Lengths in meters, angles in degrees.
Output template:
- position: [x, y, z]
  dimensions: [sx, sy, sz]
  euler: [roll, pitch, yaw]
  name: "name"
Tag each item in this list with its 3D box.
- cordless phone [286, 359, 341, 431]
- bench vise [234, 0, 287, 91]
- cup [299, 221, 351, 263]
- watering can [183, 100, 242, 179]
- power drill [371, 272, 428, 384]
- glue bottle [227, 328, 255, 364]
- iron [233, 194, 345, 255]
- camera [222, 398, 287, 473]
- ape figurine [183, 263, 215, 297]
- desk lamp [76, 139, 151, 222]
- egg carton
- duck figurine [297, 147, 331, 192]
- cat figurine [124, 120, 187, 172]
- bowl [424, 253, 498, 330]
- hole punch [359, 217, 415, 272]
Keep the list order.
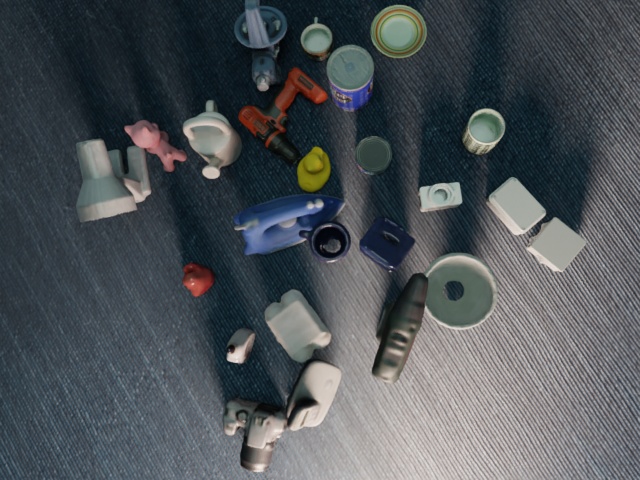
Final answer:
- position: [-0.019, 0.330, 1.210]
  dimensions: [0.094, 0.185, 0.148]
  euler: [21, 86, 6]
  name: "cordless phone"
- position: [-0.123, -0.453, 1.281]
  dimensions: [0.121, 0.220, 0.207]
  euler: [-21, 83, 2]
  name: "bench vise"
- position: [0.012, 0.005, 1.287]
  dimensions: [0.117, 0.095, 0.092]
  euler: [15, 85, 5]
  name: "cup"
- position: [-0.240, -0.227, 1.278]
  dimensions: [0.101, 0.194, 0.173]
  euler: [-26, 83, 1]
  name: "watering can"
- position: [0.167, 0.180, 1.202]
  dimensions: [0.075, 0.208, 0.230]
  euler: [18, 86, 6]
  name: "power drill"
- position: [-0.178, 0.233, 1.237]
  dimensions: [0.037, 0.173, 0.078]
  euler: [11, 85, 5]
  name: "glue bottle"
- position: [-0.068, -0.055, 1.275]
  dimensions: [0.258, 0.141, 0.118]
  euler: [-20, 83, 2]
  name: "iron"
- position: [-0.149, 0.429, 1.251]
  dimensions: [0.143, 0.101, 0.137]
  euler: [12, 85, 5]
  name: "camera"
- position: [-0.283, 0.089, 1.299]
  dimensions: [0.076, 0.092, 0.078]
  euler: [0, 84, 4]
  name: "ape figurine"
- position: [-0.465, -0.131, 1.273]
  dimensions: [0.118, 0.213, 0.203]
  euler: [-12, 83, 3]
  name: "desk lamp"
- position: [-0.052, 0.194, 1.285]
  dimensions: [0.107, 0.069, 0.150]
  euler: [-38, 83, -1]
  name: "egg carton"
- position: [-0.016, -0.165, 1.311]
  dimensions: [0.077, 0.086, 0.105]
  euler: [18, 86, 6]
  name: "duck figurine"
- position: [-0.383, -0.227, 1.326]
  dimensions: [0.127, 0.118, 0.067]
  euler: [43, 88, 7]
  name: "cat figurine"
- position: [0.302, 0.113, 1.267]
  dimensions: [0.167, 0.075, 0.167]
  euler: [0, 84, 4]
  name: "bowl"
- position: [0.148, 0.006, 1.280]
  dimensions: [0.108, 0.091, 0.101]
  euler: [34, 87, 7]
  name: "hole punch"
